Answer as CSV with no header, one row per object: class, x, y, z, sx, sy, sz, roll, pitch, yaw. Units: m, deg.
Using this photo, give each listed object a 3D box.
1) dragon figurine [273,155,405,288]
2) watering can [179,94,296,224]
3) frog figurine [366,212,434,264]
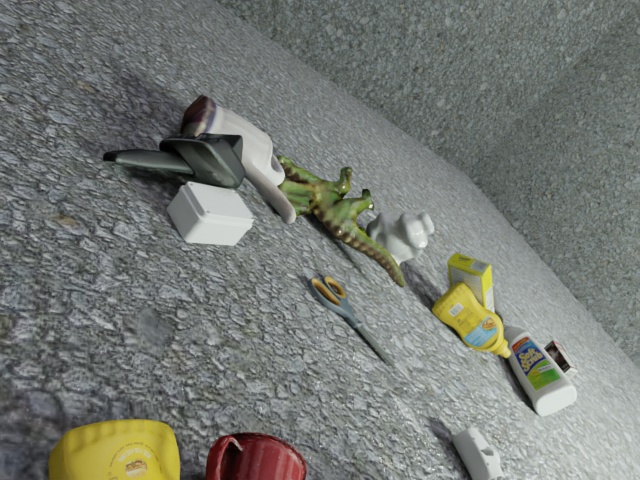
dragon figurine,0.003,-0.055,1.095,0.243,0.120,0.419,1,41,-34
watering can,-0.153,-0.162,0.967,0.222,0.103,0.354,28,19,-29
frog figurine,0.185,-0.015,1.191,0.138,0.157,0.123,45,20,8
